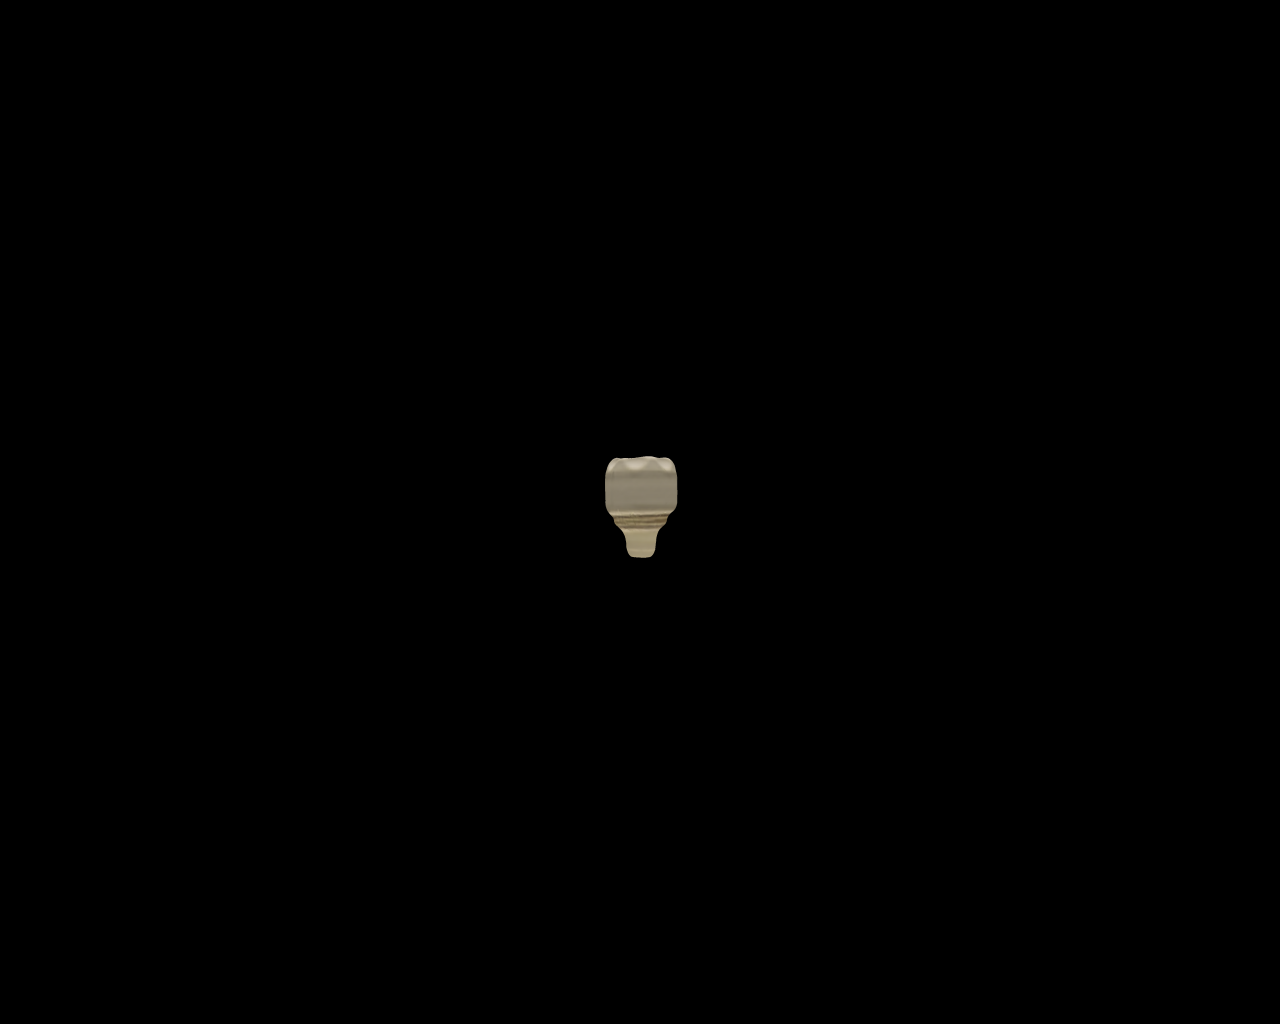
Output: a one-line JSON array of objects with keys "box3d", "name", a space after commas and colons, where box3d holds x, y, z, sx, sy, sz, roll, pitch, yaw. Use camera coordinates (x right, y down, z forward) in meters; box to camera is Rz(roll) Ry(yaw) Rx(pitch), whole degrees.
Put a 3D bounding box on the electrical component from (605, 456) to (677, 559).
[{"box3d": [0.001, -0.003, 0.650, 0.043, 0.062, 0.043, 0, 0, 0], "name": "electrical component"}]
